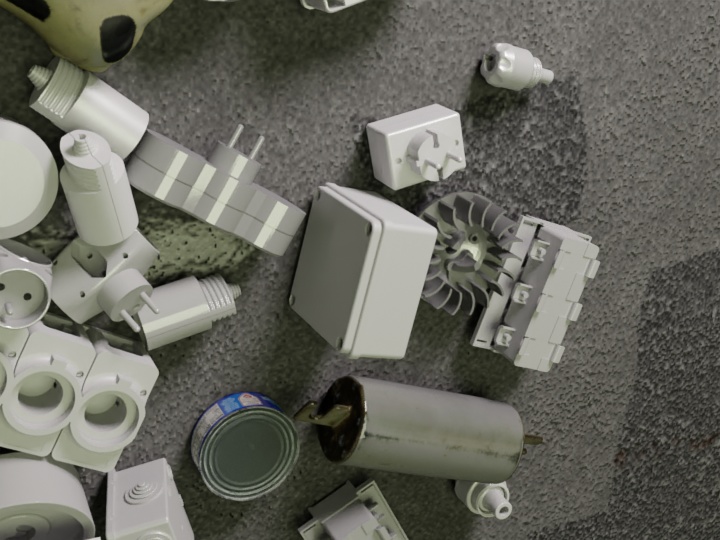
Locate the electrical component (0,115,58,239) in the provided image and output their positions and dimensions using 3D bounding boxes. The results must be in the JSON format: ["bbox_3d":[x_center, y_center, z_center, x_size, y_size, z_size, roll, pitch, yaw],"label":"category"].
[{"bbox_3d":[-0.247,-0.065,0.722,0.080,0.051,0.080,-9,113,-22],"label":"electrical component"}]

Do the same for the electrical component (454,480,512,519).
[{"bbox_3d":[0.117,0.206,0.993,0.043,0.062,0.043,-9,113,-22],"label":"electrical component"}]

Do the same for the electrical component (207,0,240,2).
[{"bbox_3d":[-0.094,-0.223,0.733,0.080,0.051,0.080,-9,113,-22],"label":"electrical component"}]

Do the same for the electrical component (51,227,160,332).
[{"bbox_3d":[-0.176,0.010,0.773,0.077,0.079,0.043,-43,163,-5],"label":"electrical component"}]

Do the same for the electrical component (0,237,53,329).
[{"bbox_3d":[-0.254,0.000,0.728,0.079,0.077,0.044,24,97,-30],"label":"electrical component"}]

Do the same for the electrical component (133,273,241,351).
[{"bbox_3d":[-0.130,0.027,0.818,0.081,0.043,0.043,-19,116,-18],"label":"electrical component"}]

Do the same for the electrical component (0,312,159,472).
[{"bbox_3d":[-0.234,0.081,0.778,0.150,0.062,0.089,22,99,-30],"label":"electrical component"}]

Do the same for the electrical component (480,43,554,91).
[{"bbox_3d":[0.130,-0.162,0.873,0.061,0.035,0.035,7,106,-30],"label":"electrical component"}]

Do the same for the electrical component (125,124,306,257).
[{"bbox_3d":[-0.097,-0.070,0.790,0.138,0.052,0.073,27,96,-31],"label":"electrical component"}]

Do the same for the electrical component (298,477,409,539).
[{"bbox_3d":[0.009,0.256,0.960,0.079,0.063,0.121,-33,120,-10],"label":"electrical component"}]

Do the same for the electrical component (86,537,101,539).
[{"bbox_3d":[-0.239,0.261,0.799,0.089,0.061,0.150,-6,150,-23],"label":"electrical component"}]

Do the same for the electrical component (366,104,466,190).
[{"bbox_3d":[0.052,-0.092,0.838,0.066,0.077,0.047,-19,116,-18],"label":"electrical component"}]

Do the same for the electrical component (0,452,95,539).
[{"bbox_3d":[-0.256,0.178,0.798,0.108,0.060,0.108,-14,139,-12],"label":"electrical component"}]

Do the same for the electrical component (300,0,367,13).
[{"bbox_3d":[0.000,-0.252,0.763,0.109,0.056,0.108,-24,118,-15],"label":"electrical component"}]

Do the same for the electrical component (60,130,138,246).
[{"bbox_3d":[-0.179,-0.059,0.727,0.043,0.043,0.081,-22,141,-16],"label":"electrical component"}]

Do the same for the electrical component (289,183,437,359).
[{"bbox_3d":[0.000,0.000,0.831,0.056,0.109,0.108,6,107,-30],"label":"electrical component"}]

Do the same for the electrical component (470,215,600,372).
[{"bbox_3d":[0.157,0.022,0.940,0.079,0.063,0.121,14,103,-29],"label":"electrical component"}]

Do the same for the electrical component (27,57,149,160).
[{"bbox_3d":[-0.190,-0.113,0.735,0.081,0.043,0.043,35,92,-31],"label":"electrical component"}]

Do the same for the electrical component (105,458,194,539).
[{"bbox_3d":[-0.161,0.207,0.841,0.048,0.099,0.099,-16,116,-5],"label":"electrical component"}]
